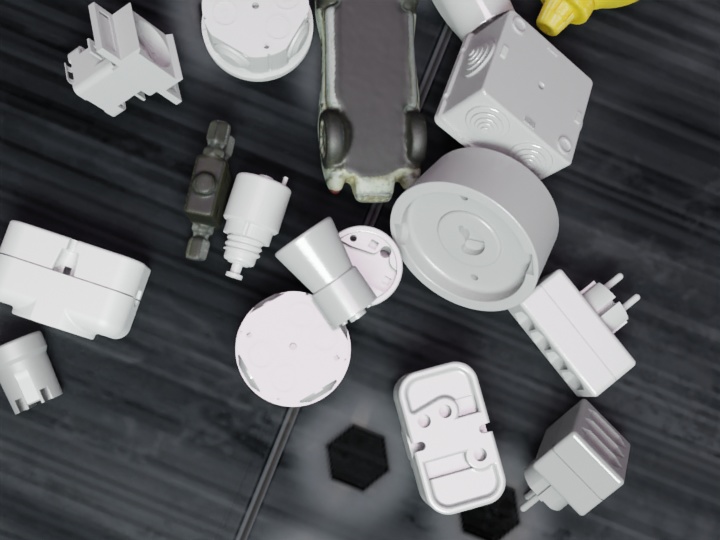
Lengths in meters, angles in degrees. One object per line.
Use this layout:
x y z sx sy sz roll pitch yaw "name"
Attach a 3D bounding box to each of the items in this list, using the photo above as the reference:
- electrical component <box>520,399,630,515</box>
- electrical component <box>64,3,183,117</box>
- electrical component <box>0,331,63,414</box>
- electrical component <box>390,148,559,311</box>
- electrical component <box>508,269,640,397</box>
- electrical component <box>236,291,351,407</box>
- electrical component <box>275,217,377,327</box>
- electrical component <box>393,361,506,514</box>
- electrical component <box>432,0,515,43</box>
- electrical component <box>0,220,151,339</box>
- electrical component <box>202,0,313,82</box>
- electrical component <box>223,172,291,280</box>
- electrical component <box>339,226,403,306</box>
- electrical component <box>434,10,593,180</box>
0.138 0.137 0.733 0.047 0.066 0.076 46 112 3 "electrical component"
-0.164 -0.141 0.742 0.064 0.081 0.042 -29 59 20 "electrical component"
-0.227 0.070 0.730 0.040 0.040 0.046 -24 91 -6 "electrical component"
0.082 -0.032 0.727 0.108 0.108 0.060 37 53 2 "electrical component"
0.161 0.033 0.751 0.076 0.047 0.083 -38 87 -7 "electrical component"
-0.046 0.053 0.736 0.080 0.051 0.080 0 83 -3 "electrical component"
-0.019 0.004 0.699 0.044 0.044 0.065 -35 92 -7 "electrical component"
0.059 0.113 0.730 0.054 0.059 0.095 -15 84 -5 "electrical component"
0.090 -0.217 0.780 0.079 0.043 0.077 -29 86 -6 "electrical component"
-0.199 0.011 0.731 0.095 0.053 0.059 18 83 -1 "electrical component"
-0.073 -0.178 0.762 0.080 0.051 0.080 0 83 -3 "electrical component"
-0.076 -0.032 0.750 0.040 0.040 0.078 18 83 -1 "electrical component"
0.000 0.000 0.746 0.055 0.047 0.055 0 83 -3 "electrical component"
0.108 -0.116 0.737 0.100 0.048 0.099 36 54 -21 "electrical component"
